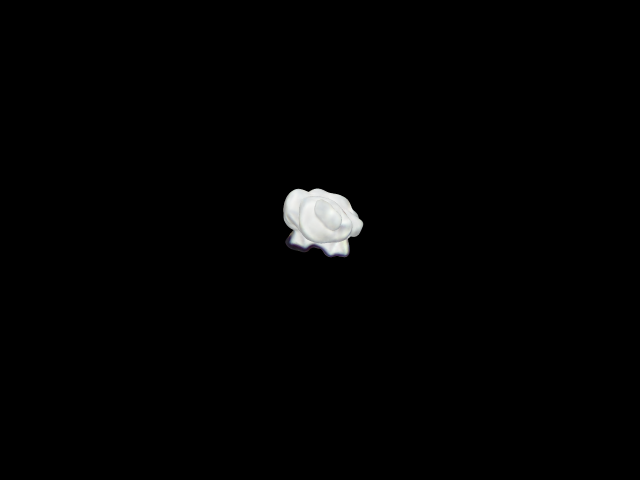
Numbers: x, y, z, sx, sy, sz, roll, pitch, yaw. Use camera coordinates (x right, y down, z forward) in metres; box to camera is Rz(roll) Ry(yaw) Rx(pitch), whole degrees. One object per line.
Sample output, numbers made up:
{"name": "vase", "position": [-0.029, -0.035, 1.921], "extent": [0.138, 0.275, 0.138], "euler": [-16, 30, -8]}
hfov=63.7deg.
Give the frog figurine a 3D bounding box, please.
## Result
{"name": "frog figurine", "position": [0.003, -0.043, 0.850], "extent": [0.138, 0.124, 0.156], "euler": [29, -22, 13]}
